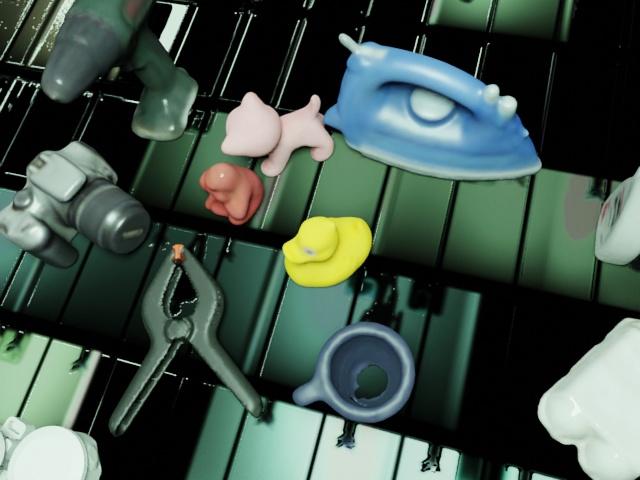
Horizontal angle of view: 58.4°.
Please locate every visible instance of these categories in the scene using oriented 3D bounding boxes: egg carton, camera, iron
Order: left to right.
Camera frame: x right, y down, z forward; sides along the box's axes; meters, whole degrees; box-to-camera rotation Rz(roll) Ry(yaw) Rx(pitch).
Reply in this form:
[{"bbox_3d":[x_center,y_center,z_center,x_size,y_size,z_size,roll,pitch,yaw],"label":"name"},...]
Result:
[{"bbox_3d":[-0.280,-0.032,0.666,0.136,0.101,0.143,32,76,17],"label":"camera"},{"bbox_3d":[0.132,-0.152,0.638,0.257,0.141,0.119,20,73,14],"label":"iron"},{"bbox_3d":[0.288,0.152,0.541,0.150,0.069,0.107,-41,70,-9],"label":"egg carton"}]

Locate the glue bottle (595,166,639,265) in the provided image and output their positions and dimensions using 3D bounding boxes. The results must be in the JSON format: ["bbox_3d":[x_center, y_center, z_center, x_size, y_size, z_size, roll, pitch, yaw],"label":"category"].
[{"bbox_3d":[0.312,-0.037,0.554,0.037,0.173,0.078,11,71,12],"label":"glue bottle"}]

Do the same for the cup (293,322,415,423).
[{"bbox_3d":[0.035,0.140,0.564,0.118,0.095,0.091,-22,68,-1],"label":"cup"}]

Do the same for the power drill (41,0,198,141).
[{"bbox_3d":[-0.219,-0.209,0.668,0.075,0.208,0.230,8,70,10],"label":"power drill"}]

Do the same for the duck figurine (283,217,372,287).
[{"bbox_3d":[0.006,0.002,0.625,0.104,0.086,0.077,-26,68,-3],"label":"duck figurine"}]

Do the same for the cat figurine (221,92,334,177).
[{"bbox_3d":[-0.053,-0.131,0.666,0.128,0.118,0.067,-21,68,-1],"label":"cat figurine"}]

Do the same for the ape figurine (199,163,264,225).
[{"bbox_3d":[-0.106,-0.060,0.660,0.076,0.092,0.077,-22,68,-1],"label":"ape figurine"}]
